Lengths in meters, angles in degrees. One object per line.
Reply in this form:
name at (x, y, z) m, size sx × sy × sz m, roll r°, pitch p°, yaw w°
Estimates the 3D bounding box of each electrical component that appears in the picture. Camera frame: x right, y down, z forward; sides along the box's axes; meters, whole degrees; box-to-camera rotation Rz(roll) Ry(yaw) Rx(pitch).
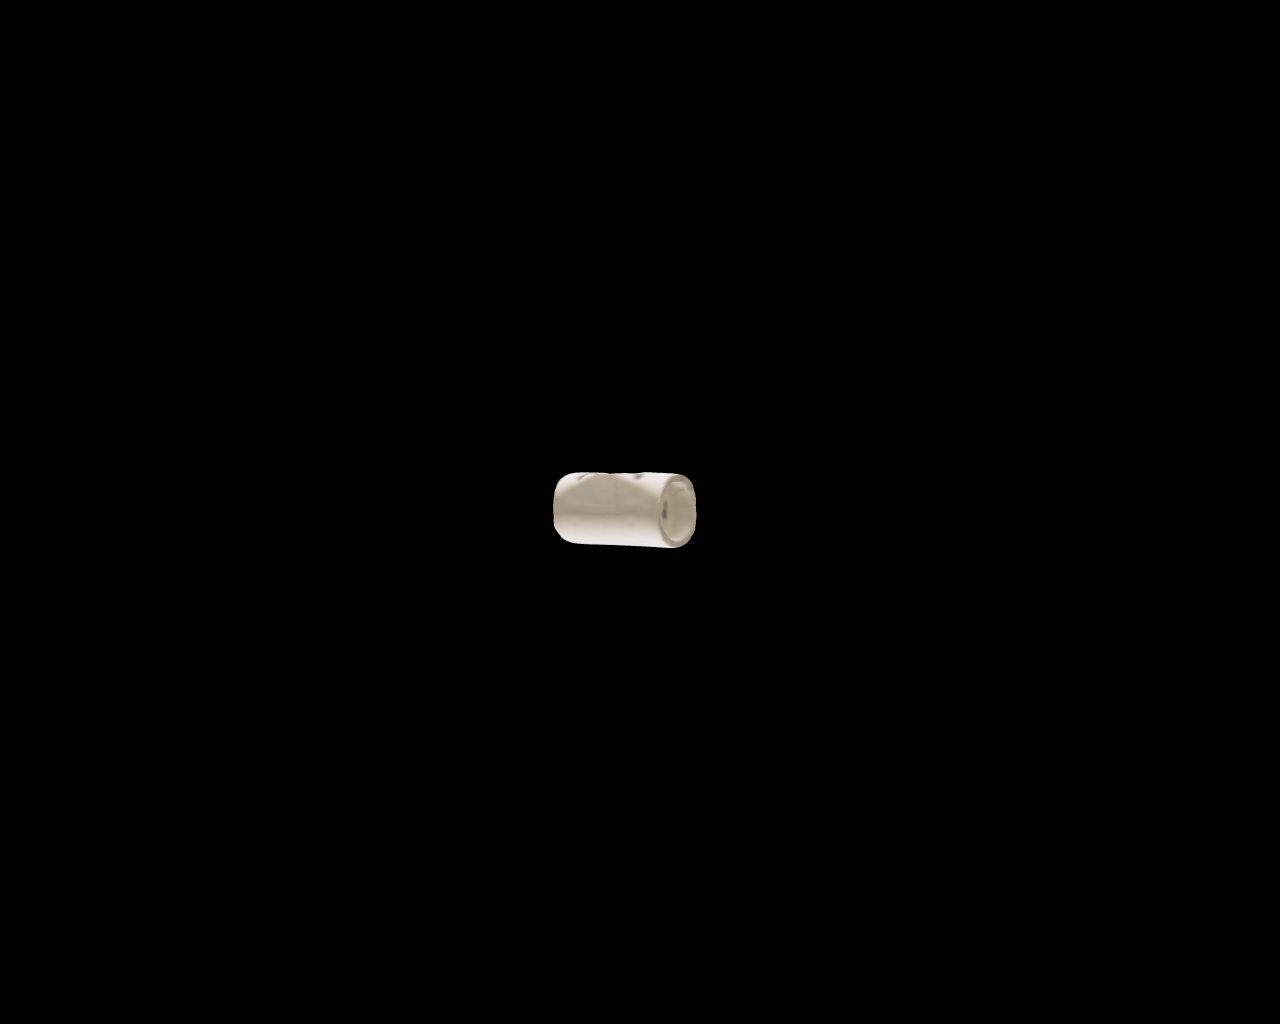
electrical component at (0.001, -0.003, 0.650) m, size 0.077 × 0.044 × 0.079 m, roll 1°, pitch 3°, yaw 34°
